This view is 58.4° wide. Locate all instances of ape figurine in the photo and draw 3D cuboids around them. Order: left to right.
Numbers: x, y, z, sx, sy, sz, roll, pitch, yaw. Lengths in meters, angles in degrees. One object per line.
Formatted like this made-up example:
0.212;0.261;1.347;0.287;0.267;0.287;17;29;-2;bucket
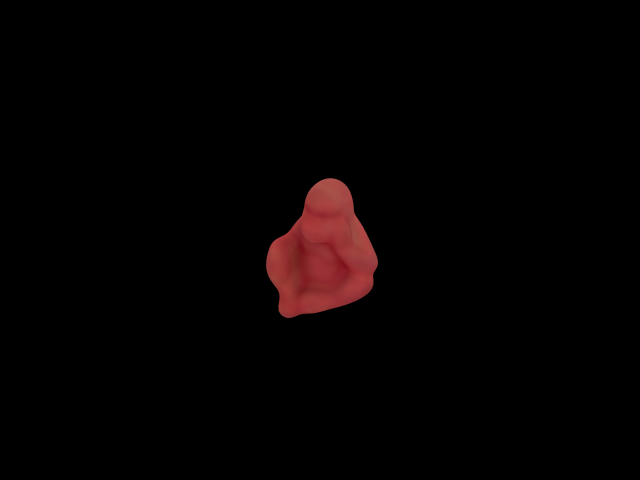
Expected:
0.004;0.001;0.400;0.077;0.092;0.076;14;32;24;ape figurine
